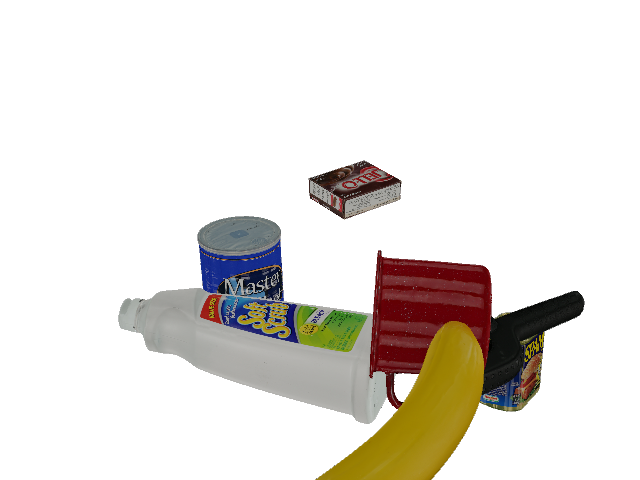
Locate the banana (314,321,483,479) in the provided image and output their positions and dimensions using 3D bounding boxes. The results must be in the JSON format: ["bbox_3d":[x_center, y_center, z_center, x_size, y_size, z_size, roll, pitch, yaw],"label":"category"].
[{"bbox_3d":[0.041,0.101,0.570,0.070,0.037,0.197,19,41,38],"label":"banana"}]

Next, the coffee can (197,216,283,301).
[{"bbox_3d":[-0.097,0.053,1.335,0.103,0.140,0.103,-2,25,1],"label":"coffee can"}]

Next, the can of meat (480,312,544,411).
[{"bbox_3d":[0.214,0.135,1.195,0.058,0.084,0.101,9,15,27],"label":"can of meat"}]

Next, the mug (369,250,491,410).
[{"bbox_3d":[0.078,0.068,0.767,0.081,0.117,0.093,4,-10,4],"label":"mug"}]

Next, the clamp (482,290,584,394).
[{"bbox_3d":[0.138,0.083,0.990,0.165,0.036,0.209,14,31,25],"label":"clamp"}]

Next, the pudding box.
[{"bbox_3d":[0.052,-0.078,1.615,0.113,0.039,0.090,-22,35,-30],"label":"pudding box"}]

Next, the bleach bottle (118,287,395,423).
[{"bbox_3d":[-0.062,0.089,0.933,0.251,0.068,0.102,9,27,16],"label":"bleach bottle"}]
